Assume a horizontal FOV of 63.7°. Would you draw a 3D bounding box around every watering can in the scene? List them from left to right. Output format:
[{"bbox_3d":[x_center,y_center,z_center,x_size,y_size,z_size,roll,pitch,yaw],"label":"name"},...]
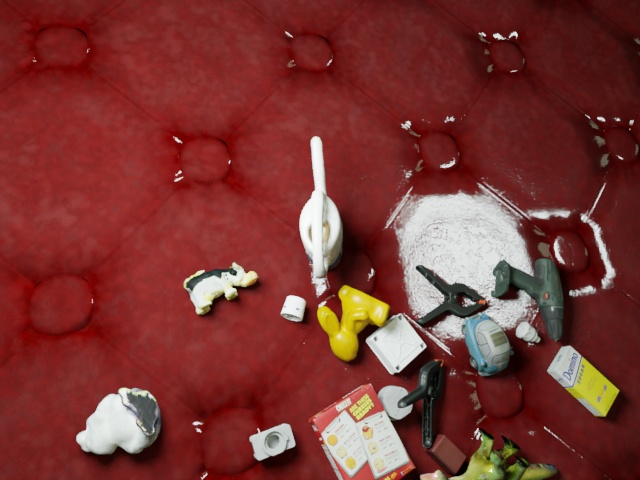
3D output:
[{"bbox_3d":[0.004,-0.065,1.299,0.104,0.221,0.353,-2,70,4],"label":"watering can"}]

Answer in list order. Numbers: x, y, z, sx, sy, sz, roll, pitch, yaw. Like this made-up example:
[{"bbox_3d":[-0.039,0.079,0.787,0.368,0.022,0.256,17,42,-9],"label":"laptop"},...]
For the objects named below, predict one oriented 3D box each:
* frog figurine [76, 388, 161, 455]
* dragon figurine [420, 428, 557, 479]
[{"bbox_3d":[-0.423,0.398,1.095,0.158,0.124,0.137,-41,94,13],"label":"frog figurine"},{"bbox_3d":[0.402,0.598,1.222,0.407,0.123,0.243,30,90,-26],"label":"dragon figurine"}]
